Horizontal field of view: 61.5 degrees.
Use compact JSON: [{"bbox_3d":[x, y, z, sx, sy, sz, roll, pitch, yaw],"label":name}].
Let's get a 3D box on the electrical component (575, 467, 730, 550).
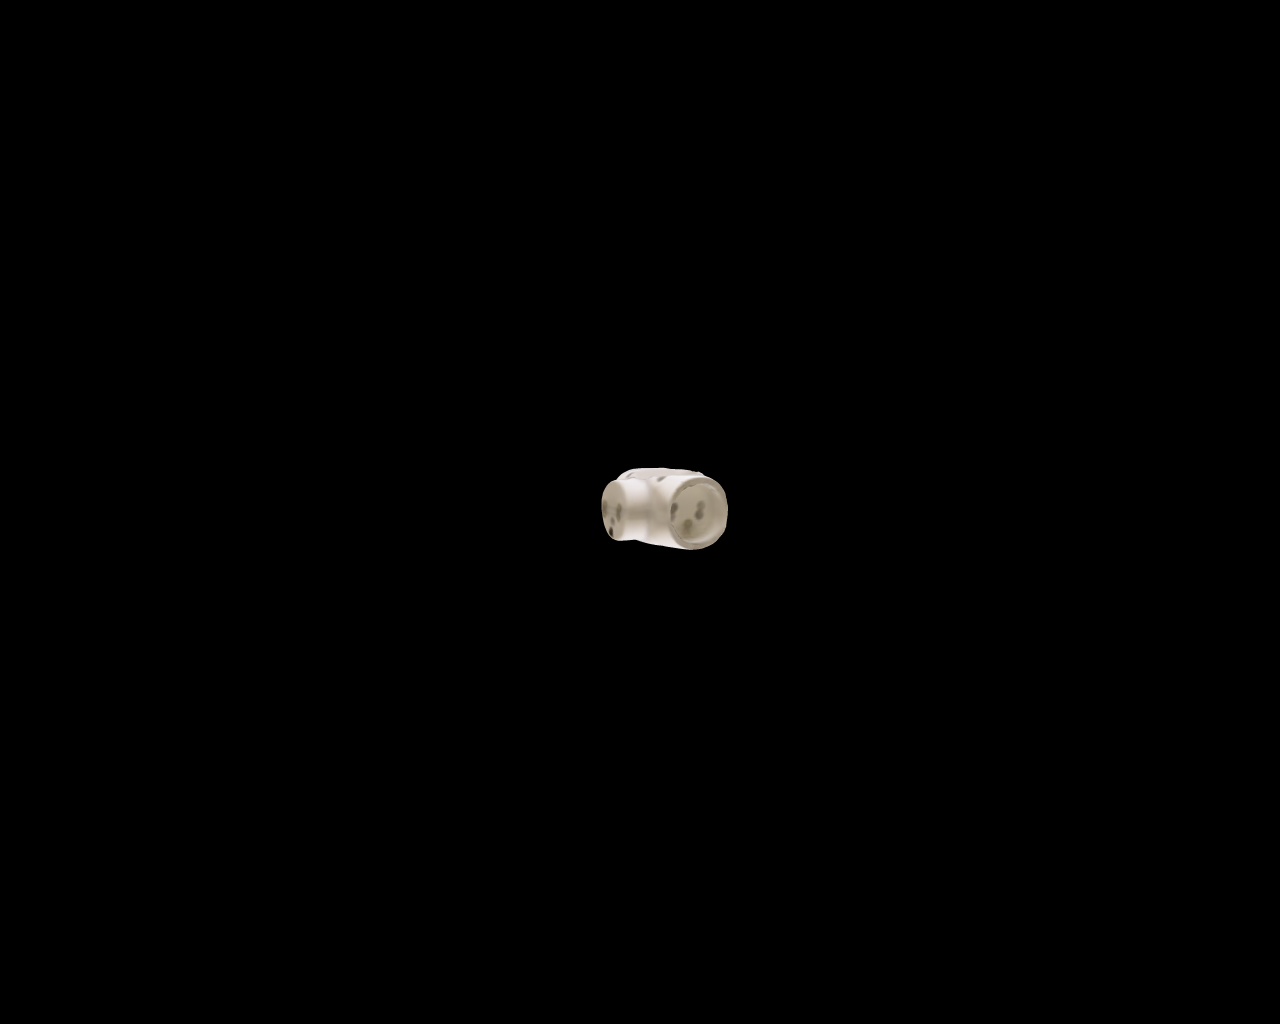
[{"bbox_3d":[0.001,-0.003,0.650,0.079,0.044,0.077,-4,8,-27],"label":"electrical component"}]
